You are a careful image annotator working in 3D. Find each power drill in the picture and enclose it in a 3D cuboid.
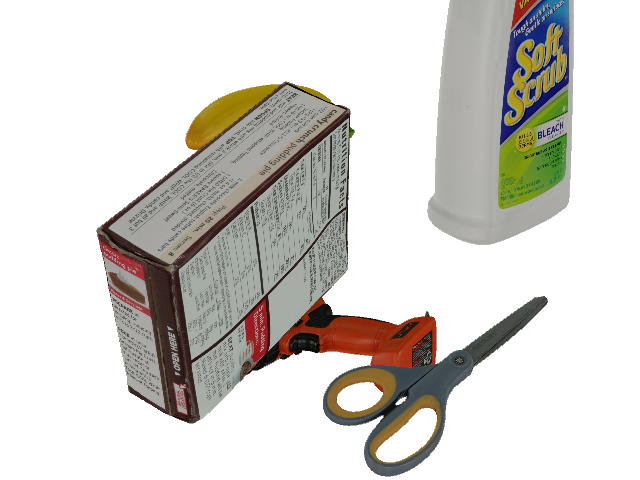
[{"bbox_3d":[0.005,0.102,1.037,0.188,0.057,0.184,10,22,28],"label":"power drill"}]

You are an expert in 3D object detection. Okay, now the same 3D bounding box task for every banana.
[{"bbox_3d":[-0.057,-0.130,1.098,0.197,0.037,0.070,-9,48,-31],"label":"banana"}]

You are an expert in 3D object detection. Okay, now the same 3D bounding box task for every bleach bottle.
[{"bbox_3d":[0.118,-0.128,0.690,0.102,0.251,0.068,-23,33,-30],"label":"bleach bottle"}]

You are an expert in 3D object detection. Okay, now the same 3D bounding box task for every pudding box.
[{"bbox_3d":[-0.032,0.004,0.422,0.039,0.090,0.113,23,48,25],"label":"pudding box"}]

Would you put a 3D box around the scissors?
[{"bbox_3d":[0.079,0.087,0.768,0.096,0.016,0.201,23,48,24],"label":"scissors"}]
